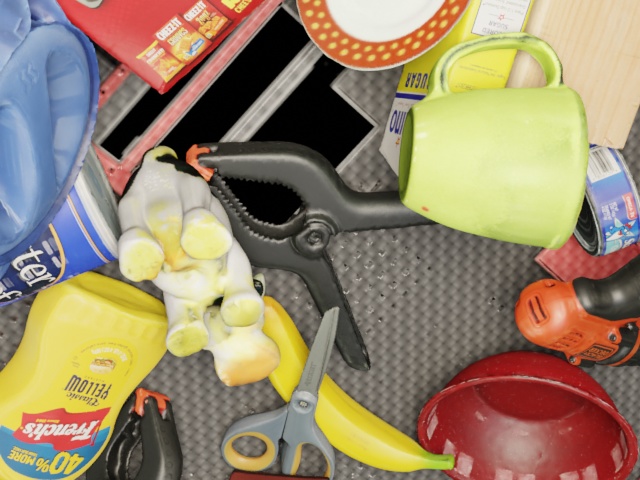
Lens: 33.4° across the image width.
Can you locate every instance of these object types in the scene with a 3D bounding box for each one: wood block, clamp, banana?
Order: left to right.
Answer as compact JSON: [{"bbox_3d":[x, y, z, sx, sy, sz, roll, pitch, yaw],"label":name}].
[{"bbox_3d":[-0.134,0.195,0.756,0.039,0.120,0.171,27,83,-61],"label":"clamp"},{"bbox_3d":[-0.005,0.001,0.747,0.209,0.036,0.165,22,113,-16],"label":"clamp"},{"bbox_3d":[0.011,0.115,0.790,0.197,0.037,0.070,41,122,-16],"label":"banana"},{"bbox_3d":[0.174,-0.174,0.682,0.090,0.090,0.206,11,110,-15],"label":"wood block"}]

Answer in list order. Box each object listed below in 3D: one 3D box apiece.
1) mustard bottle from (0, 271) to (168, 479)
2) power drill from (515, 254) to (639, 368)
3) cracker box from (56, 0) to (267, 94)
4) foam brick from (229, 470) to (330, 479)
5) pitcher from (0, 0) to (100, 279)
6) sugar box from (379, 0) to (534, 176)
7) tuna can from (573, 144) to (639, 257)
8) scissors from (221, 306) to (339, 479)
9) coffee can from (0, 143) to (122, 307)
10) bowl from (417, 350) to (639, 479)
[{"bbox_3d":[-0.184,0.116,0.738,0.096,0.058,0.192,23,105,-41],"label":"mustard bottle"},{"bbox_3d":[0.251,0.032,0.745,0.188,0.057,0.184,-37,149,29],"label":"power drill"},{"bbox_3d":[-0.101,-0.201,0.537,0.164,0.072,0.213,-38,126,19],"label":"cracker box"},{"bbox_3d":[-0.031,0.210,0.799,0.078,0.051,0.053,0,131,16],"label":"foam brick"},{"bbox_3d":[-0.254,-0.077,0.571,0.243,0.145,0.149,21,68,11],"label":"pitcher"},{"bbox_3d":[0.089,-0.121,0.685,0.048,0.093,0.176,13,108,-16],"label":"sugar box"},{"bbox_3d":[0.192,-0.032,0.748,0.033,0.086,0.086,-21,115,-1],"label":"tuna can"},{"bbox_3d":[-0.030,0.116,0.763,0.096,0.016,0.202,5,131,10],"label":"scissors"},{"bbox_3d":[-0.203,-0.011,0.664,0.140,0.103,0.103,-23,115,-2],"label":"coffee can"},{"bbox_3d":[0.156,0.133,0.804,0.162,0.055,0.162,9,137,8],"label":"bowl"}]
